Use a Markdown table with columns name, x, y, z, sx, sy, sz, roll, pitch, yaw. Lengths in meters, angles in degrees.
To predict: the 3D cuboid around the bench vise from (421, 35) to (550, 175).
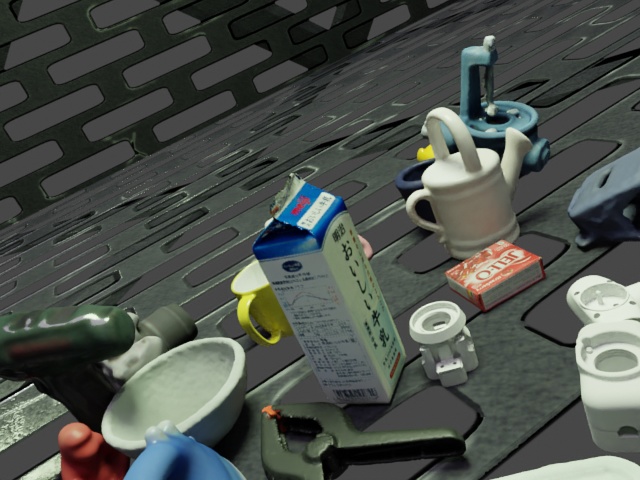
| name | x | y | z | sx | sy | sz | roll | pitch | yaw |
| --- | --- | --- | --- | --- | --- | --- | --- | --- | --- |
| bench vise | 0.237 | -0.197 | 0.901 | 0.206 | 0.220 | 0.122 | -8 | 28 | 33 |

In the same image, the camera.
| name | x | y | z | sx | sy | sz | roll | pitch | yaw |
| --- | --- | --- | --- | --- | --- | --- | --- | --- | --- |
| camera | -0.231 | 0.143 | 0.774 | 0.142 | 0.101 | 0.137 | 4 | 36 | 48 |

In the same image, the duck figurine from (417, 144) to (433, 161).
| name | x | y | z | sx | sy | sz | roll | pitch | yaw |
| --- | --- | --- | --- | --- | --- | --- | --- | --- | --- |
| duck figurine | 0.222 | -0.189 | 1.069 | 0.105 | 0.086 | 0.077 | -31 | 24 | -15 |

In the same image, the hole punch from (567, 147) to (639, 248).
| name | x | y | z | sx | sy | sz | roll | pitch | yaw |
| --- | --- | --- | --- | --- | --- | --- | --- | --- | --- |
| hole punch | 0.341 | -0.054 | 0.660 | 0.100 | 0.091 | 0.109 | -2 | 31 | 41 |

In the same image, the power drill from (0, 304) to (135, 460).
| name | x | y | z | sx | sy | sz | roll | pitch | yaw |
| --- | --- | --- | --- | --- | --- | --- | --- | --- | --- |
| power drill | -0.298 | 0.167 | 0.648 | 0.229 | 0.209 | 0.075 | -21 | 24 | 7 |

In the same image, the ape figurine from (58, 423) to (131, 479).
| name | x | y | z | sx | sy | sz | roll | pitch | yaw |
| --- | --- | --- | --- | --- | --- | --- | --- | --- | --- |
| ape figurine | -0.243 | 0.233 | 0.603 | 0.076 | 0.092 | 0.078 | -7 | 29 | 35 |

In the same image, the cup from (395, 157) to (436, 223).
| name | x | y | z | sx | sy | sz | roll | pitch | yaw |
| --- | --- | --- | --- | --- | --- | --- | --- | --- | --- |
| cup | 0.178 | -0.064 | 0.833 | 0.117 | 0.095 | 0.092 | -7 | 28 | 34 |

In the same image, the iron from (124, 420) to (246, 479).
| name | x | y | z | sx | sy | sz | roll | pitch | yaw |
| --- | --- | --- | --- | --- | --- | --- | --- | --- | --- |
| iron | -0.114 | 0.222 | 0.440 | 0.118 | 0.142 | 0.258 | -23 | 23 | 3 |

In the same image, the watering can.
| name | x | y | z | sx | sy | sz | roll | pitch | yaw |
| --- | --- | --- | --- | --- | --- | --- | --- | --- | --- |
| watering can | 0.189 | -0.083 | 0.737 | 0.173 | 0.194 | 0.100 | -35 | 26 | -24 |

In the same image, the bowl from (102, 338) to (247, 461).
| name | x | y | z | sx | sy | sz | roll | pitch | yaw |
| --- | --- | --- | --- | --- | --- | --- | --- | --- | --- |
| bowl | -0.146 | 0.187 | 0.631 | 0.167 | 0.075 | 0.167 | -20 | 23 | 9 |

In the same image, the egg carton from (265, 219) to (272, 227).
| name | x | y | z | sx | sy | sz | roll | pitch | yaw |
| --- | --- | --- | --- | --- | --- | --- | --- | --- | --- |
| egg carton | -0.031 | -0.008 | 0.944 | 0.107 | 0.069 | 0.150 | -28 | 23 | -8 |

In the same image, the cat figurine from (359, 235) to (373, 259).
| name | x | y | z | sx | sy | sz | roll | pitch | yaw |
| --- | --- | --- | --- | --- | --- | --- | --- | --- | --- |
| cat figurine | 0.008 | 0.003 | 0.823 | 0.067 | 0.118 | 0.128 | -3 | 31 | 40 |
